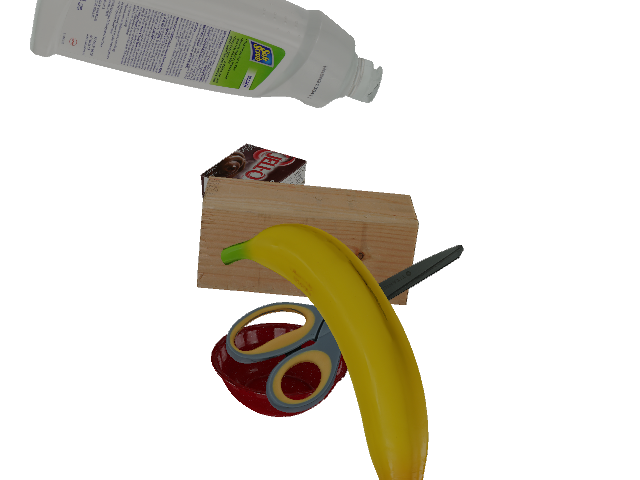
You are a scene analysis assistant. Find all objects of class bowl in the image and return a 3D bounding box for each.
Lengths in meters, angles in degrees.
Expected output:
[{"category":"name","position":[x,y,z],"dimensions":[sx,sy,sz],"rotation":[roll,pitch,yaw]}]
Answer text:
[{"category":"bowl","position":[-0.048,0.159,1.256],"dimensions":[0.162,0.055,0.162],"rotation":[2,25,-1]}]

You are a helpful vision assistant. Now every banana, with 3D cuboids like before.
[{"category":"banana","position":[0.014,0.053,0.610],"dimensions":[0.037,0.070,0.198],"rotation":[2,42,-46]}]

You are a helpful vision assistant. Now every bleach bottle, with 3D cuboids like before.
[{"category":"bleach bottle","position":[-0.079,-0.148,0.785],"dimensions":[0.250,0.068,0.103],"rotation":[16,-34,-12]}]

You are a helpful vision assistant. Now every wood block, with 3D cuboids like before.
[{"category":"wood block","position":[-0.015,0.000,1.061],"dimensions":[0.206,0.091,0.090],"rotation":[6,21,-3]}]

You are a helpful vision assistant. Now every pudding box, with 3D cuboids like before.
[{"category":"pudding box","position":[-0.082,-0.076,1.330],"dimensions":[0.090,0.039,0.113],"rotation":[17,35,23]}]

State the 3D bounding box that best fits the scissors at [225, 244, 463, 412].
[{"category":"scissors","position":[0.030,0.068,0.811],"dimensions":[0.201,0.096,0.016],"rotation":[-14,-26,-9]}]
